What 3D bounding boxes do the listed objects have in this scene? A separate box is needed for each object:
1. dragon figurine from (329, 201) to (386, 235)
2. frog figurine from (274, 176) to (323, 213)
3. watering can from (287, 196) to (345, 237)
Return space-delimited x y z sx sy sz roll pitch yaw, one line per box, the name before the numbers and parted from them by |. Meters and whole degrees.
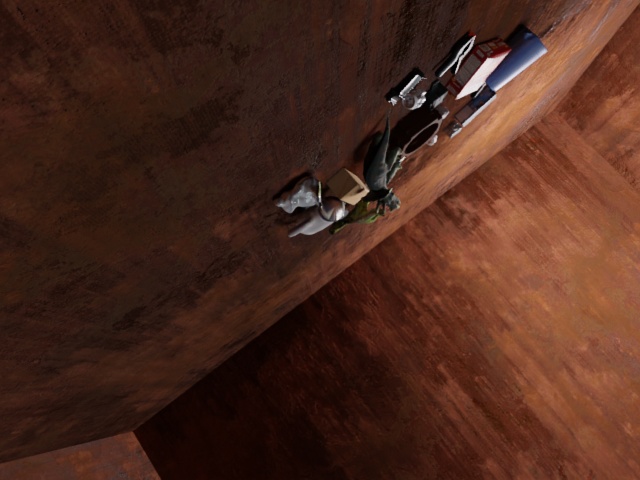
dragon figurine | 0.152 -0.087 2.313 0.243 0.121 0.412 -35 -172 0
frog figurine | -0.074 -0.151 1.741 0.159 0.123 0.137 -2 175 3
watering can | 0.006 -0.102 2.033 0.221 0.104 0.353 -29 -176 36
